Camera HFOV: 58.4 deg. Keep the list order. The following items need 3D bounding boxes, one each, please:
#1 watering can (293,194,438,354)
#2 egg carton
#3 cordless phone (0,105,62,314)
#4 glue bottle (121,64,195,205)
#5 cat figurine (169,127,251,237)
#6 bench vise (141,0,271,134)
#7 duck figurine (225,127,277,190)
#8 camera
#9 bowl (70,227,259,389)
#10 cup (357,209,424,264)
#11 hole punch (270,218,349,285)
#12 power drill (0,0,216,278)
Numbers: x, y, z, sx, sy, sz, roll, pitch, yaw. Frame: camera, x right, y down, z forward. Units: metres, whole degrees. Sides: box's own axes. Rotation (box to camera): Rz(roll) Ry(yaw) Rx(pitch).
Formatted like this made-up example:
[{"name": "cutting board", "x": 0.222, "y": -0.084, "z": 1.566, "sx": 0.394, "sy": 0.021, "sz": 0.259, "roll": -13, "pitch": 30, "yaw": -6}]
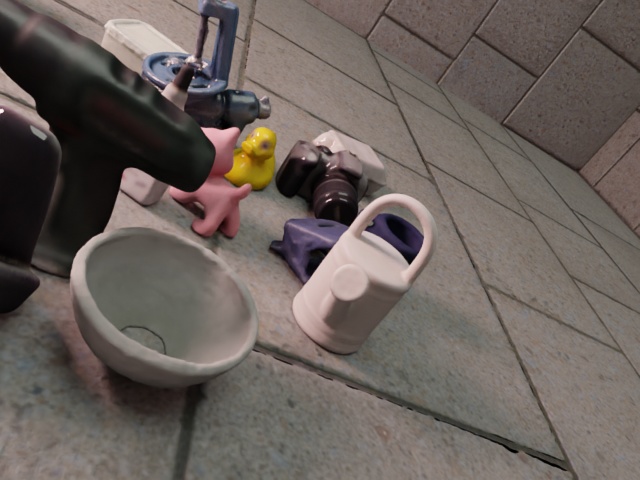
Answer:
[{"name": "watering can", "x": 0.057, "y": 0.036, "z": 0.654, "sx": 0.101, "sy": 0.194, "sz": 0.173, "roll": 31, "pitch": 27, "yaw": -10}, {"name": "egg carton", "x": 0.055, "y": -0.145, "z": 1.083, "sx": 0.151, "sy": 0.069, "sz": 0.107, "roll": 15, "pitch": 34, "yaw": -36}, {"name": "cordless phone", "x": -0.260, "y": -0.034, "z": 0.407, "sx": 0.148, "sy": 0.185, "sz": 0.094, "roll": 32, "pitch": 27, "yaw": -8}, {"name": "glue bottle", "x": -0.186, "y": -0.126, "z": 0.655, "sx": 0.078, "sy": 0.173, "sz": 0.037, "roll": 37, "pitch": 27, "yaw": 2}, {"name": "cat figurine", "x": -0.131, "y": -0.085, "z": 0.715, "sx": 0.067, "sy": 0.117, "sz": 0.127, "roll": -5, "pitch": 47, "yaw": -52}, {"name": "bench vise", "x": -0.158, "y": -0.251, "z": 0.837, "sx": 0.208, "sy": 0.219, "sz": 0.121, "roll": 0, "pitch": 44, "yaw": -49}, {"name": "duck figurine", "x": -0.094, "y": -0.131, "z": 0.867, "sx": 0.077, "sy": 0.086, "sz": 0.105, "roll": 41, "pitch": 27, "yaw": 11}, {"name": "camera", "x": 0.014, "y": -0.087, "z": 0.905, "sx": 0.143, "sy": 0.100, "sz": 0.136, "roll": 26, "pitch": 28, "yaw": -18}, {"name": "bowl", "x": -0.142, "y": 0.069, "z": 0.502, "sx": 0.168, "sy": 0.074, "sz": 0.167, "roll": 28, "pitch": 28, "yaw": -16}, {"name": "cup", "x": 0.088, "y": 0.016, "z": 0.833, "sx": 0.118, "sy": 0.095, "sz": 0.092, "roll": 33, "pitch": 27, "yaw": -6}, {"name": "hole punch", "x": 0.007, "y": 0.003, "z": 0.764, "sx": 0.109, "sy": 0.091, "sz": 0.101, "roll": -2, "pitch": 45, "yaw": -51}, {"name": "power drill", "x": -0.219, "y": -0.075, "z": 0.494, "sx": 0.230, "sy": 0.208, "sz": 0.075, "roll": 22, "pitch": 30, "yaw": -25}]
